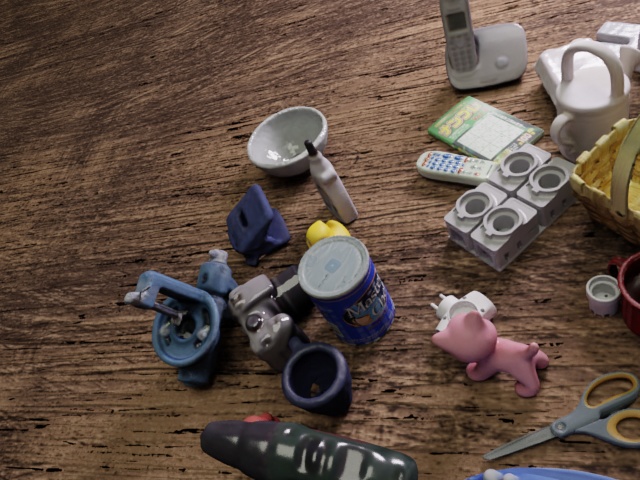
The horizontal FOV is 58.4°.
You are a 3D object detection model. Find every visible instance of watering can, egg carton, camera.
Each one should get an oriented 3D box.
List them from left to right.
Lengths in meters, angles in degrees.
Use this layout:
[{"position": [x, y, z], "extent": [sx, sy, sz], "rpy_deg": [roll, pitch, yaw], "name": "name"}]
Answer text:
[{"position": [-0.061, 0.101, 0.879], "extent": [0.137, 0.101, 0.142], "rpy_deg": [-36, 47, -5], "name": "camera"}, {"position": [0.432, -0.275, 0.968], "extent": [0.107, 0.070, 0.150], "rpy_deg": [-18, 48, 12], "name": "egg carton"}, {"position": [0.405, -0.217, 0.848], "extent": [0.100, 0.195, 0.173], "rpy_deg": [15, 62, 34], "name": "watering can"}]

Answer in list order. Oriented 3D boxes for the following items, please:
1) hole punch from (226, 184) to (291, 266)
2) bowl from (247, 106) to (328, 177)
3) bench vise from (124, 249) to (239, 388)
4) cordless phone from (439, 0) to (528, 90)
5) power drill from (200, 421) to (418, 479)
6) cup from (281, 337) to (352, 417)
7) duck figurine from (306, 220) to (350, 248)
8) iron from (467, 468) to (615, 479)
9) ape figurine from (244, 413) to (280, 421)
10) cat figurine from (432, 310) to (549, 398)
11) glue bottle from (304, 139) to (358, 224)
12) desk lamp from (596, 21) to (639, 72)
[{"position": [-0.120, -0.028, 1.018], "extent": [0.101, 0.091, 0.108], "rpy_deg": [-30, 47, 0], "name": "hole punch"}, {"position": [-0.054, -0.180, 1.121], "extent": [0.167, 0.075, 0.167], "rpy_deg": [-13, 49, 16], "name": "bowl"}, {"position": [-0.211, 0.093, 0.875], "extent": [0.121, 0.220, 0.207], "rpy_deg": [-15, 49, 15], "name": "bench vise"}, {"position": [0.292, -0.371, 1.033], "extent": [0.147, 0.186, 0.094], "rpy_deg": [-7, 51, 21], "name": "cordless phone"}, {"position": [0.004, 0.266, 0.638], "extent": [0.228, 0.209, 0.075], "rpy_deg": [-1, 53, 25], "name": "power drill"}, {"position": [-0.001, 0.191, 0.780], "extent": [0.092, 0.095, 0.117], "rpy_deg": [-36, 47, -5], "name": "cup"}, {"position": [0.009, 0.003, 0.934], "extent": [0.077, 0.086, 0.104], "rpy_deg": [-3, 53, 24], "name": "duck figurine"}, {"position": [0.246, 0.270, 0.564], "extent": [0.257, 0.142, 0.119], "rpy_deg": [7, 57, 30], "name": "iron"}, {"position": [-0.075, 0.263, 0.759], "extent": [0.076, 0.092, 0.077], "rpy_deg": [-15, 49, 14], "name": "ape figurine"}, {"position": [0.210, 0.131, 0.711], "extent": [0.127, 0.118, 0.067], "rpy_deg": [9, 58, 31], "name": "cat figurine"}, {"position": [0.011, -0.103, 0.960], "extent": [0.037, 0.174, 0.078], "rpy_deg": [-37, 47, -6], "name": "glue bottle"}, {"position": [0.526, -0.377, 0.906], "extent": [0.202, 0.214, 0.118], "rpy_deg": [27, 69, 39], "name": "desk lamp"}]
